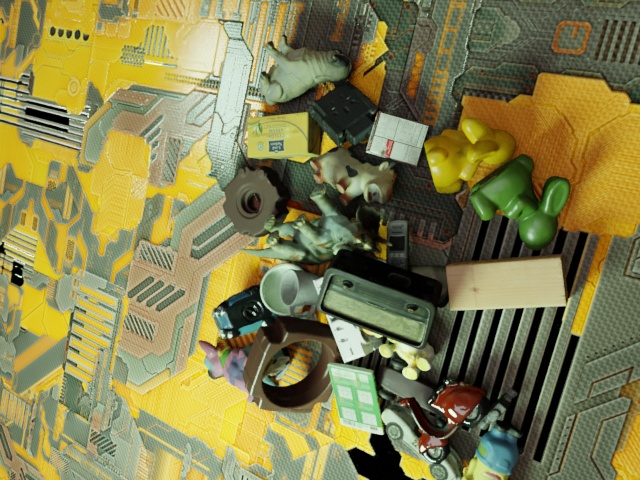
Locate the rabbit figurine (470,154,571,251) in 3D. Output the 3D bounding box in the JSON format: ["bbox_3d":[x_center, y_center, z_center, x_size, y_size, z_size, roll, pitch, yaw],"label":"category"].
[{"bbox_3d":[0.391,-0.067,1.018,0.159,0.121,0.170,-38,93,17],"label":"rabbit figurine"}]

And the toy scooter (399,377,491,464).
[{"bbox_3d":[0.237,0.337,1.063,0.135,0.075,0.184,44,103,21],"label":"toy scooter"}]

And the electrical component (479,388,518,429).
[{"bbox_3d":[0.352,0.331,1.058,0.021,0.063,0.094,43,109,20],"label":"electrical component"}]

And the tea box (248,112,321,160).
[{"bbox_3d":[-0.086,-0.244,1.275,0.170,0.068,0.098,0,91,27],"label":"tea box"}]

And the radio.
[{"bbox_3d":[0.116,0.112,1.049,0.230,0.073,0.131,18,130,10],"label":"radio"}]

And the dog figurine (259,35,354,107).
[{"bbox_3d":[-0.030,-0.365,1.234,0.191,0.121,0.172,24,137,9],"label":"dog figurine"}]

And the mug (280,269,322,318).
[{"bbox_3d":[-0.026,0.122,1.225,0.081,0.107,0.109,-6,82,57],"label":"mug"}]

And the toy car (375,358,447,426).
[{"bbox_3d":[0.216,0.322,1.137,0.202,0.053,0.089,21,96,22],"label":"toy car"}]

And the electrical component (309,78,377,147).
[{"bbox_3d":[0.059,-0.272,1.178,0.115,0.058,0.134,-39,71,-5],"label":"electrical component"}]

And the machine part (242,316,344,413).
[{"bbox_3d":[-0.059,0.277,1.202,0.087,0.201,0.200,42,115,58],"label":"machine part"}]

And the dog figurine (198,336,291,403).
[{"bbox_3d":[-0.197,0.289,1.331,0.219,0.108,0.191,34,107,26],"label":"dog figurine"}]

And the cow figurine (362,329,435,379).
[{"bbox_3d":[0.167,0.203,1.127,0.167,0.098,0.068,43,123,11],"label":"cow figurine"}]

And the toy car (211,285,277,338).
[{"bbox_3d":[-0.184,0.180,1.316,0.109,0.162,0.103,65,160,4],"label":"toy car"}]

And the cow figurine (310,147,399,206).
[{"bbox_3d":[0.084,-0.140,1.171,0.127,0.085,0.195,-40,54,-12],"label":"cow figurine"}]

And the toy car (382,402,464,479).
[{"bbox_3d":[0.216,0.424,1.127,0.202,0.073,0.056,38,109,22],"label":"toy car"}]

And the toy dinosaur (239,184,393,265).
[{"bbox_3d":[-0.008,0.002,1.202,0.405,0.192,0.131,-21,37,52],"label":"toy dinosaur"}]

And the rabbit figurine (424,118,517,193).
[{"bbox_3d":[0.293,-0.177,1.042,0.173,0.162,0.122,-9,75,11],"label":"rabbit figurine"}]

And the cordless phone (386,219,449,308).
[{"bbox_3d":[0.203,0.047,1.122,0.147,0.088,0.184,-2,86,28],"label":"cordless phone"}]

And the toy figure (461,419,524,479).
[{"bbox_3d":[0.341,0.445,1.060,0.082,0.089,0.180,23,93,31],"label":"toy figure"}]

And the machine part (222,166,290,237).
[{"bbox_3d":[-0.160,-0.094,1.326,0.180,0.056,0.179,2,94,29],"label":"machine part"}]
